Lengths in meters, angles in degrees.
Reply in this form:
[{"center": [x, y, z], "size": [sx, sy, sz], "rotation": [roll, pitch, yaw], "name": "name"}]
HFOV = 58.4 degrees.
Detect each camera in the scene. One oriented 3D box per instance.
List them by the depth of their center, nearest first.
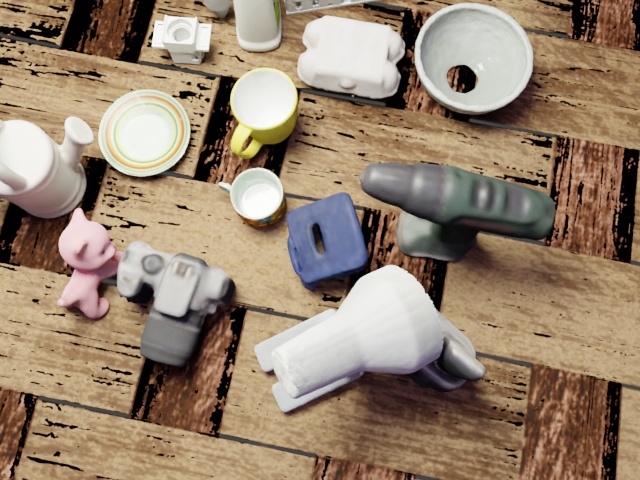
[{"center": [-0.197, 0.084, 0.734], "size": [0.143, 0.101, 0.137], "rotation": [17, 78, 3], "name": "camera"}]

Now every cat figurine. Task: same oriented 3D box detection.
[{"center": [-0.303, 0.031, 0.735], "size": [0.067, 0.118, 0.128], "rotation": [17, 78, 3], "name": "cat figurine"}]

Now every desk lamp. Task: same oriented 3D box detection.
[{"center": [0.024, 0.126, 0.670], "size": [0.203, 0.213, 0.118], "rotation": [-26, 79, -6], "name": "desk lamp"}]

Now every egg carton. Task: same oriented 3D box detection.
[{"center": [0.045, -0.261, 0.828], "size": [0.150, 0.069, 0.107], "rotation": [9, 78, 1], "name": "egg carton"}]

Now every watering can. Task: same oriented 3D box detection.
[{"center": [-0.375, -0.105, 0.724], "size": [0.101, 0.194, 0.173], "rotation": [44, 81, 8], "name": "watering can"}]

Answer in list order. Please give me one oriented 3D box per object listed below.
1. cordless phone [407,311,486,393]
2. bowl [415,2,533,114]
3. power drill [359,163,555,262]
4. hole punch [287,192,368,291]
[{"center": [0.131, 0.115, 0.689], "size": [0.147, 0.185, 0.094], "rotation": [38, 80, 7], "name": "cordless phone"}, {"center": [0.214, -0.248, 0.825], "size": [0.167, 0.075, 0.167], "rotation": [0, 78, -1], "name": "bowl"}, {"center": [0.155, -0.032, 0.709], "size": [0.229, 0.208, 0.076], "rotation": [7, 78, 1], "name": "power drill"}, {"center": [0.007, 0.003, 0.759], "size": [0.101, 0.091, 0.108], "rotation": [-14, 78, -4], "name": "hole punch"}]
